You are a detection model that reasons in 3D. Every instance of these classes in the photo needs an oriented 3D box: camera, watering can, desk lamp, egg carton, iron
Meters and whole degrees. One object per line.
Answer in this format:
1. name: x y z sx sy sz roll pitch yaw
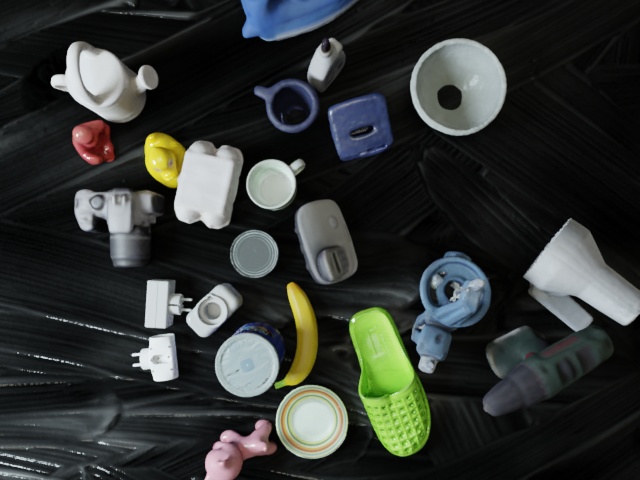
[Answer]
1. camera: -0.351 -0.021 1.003 0.143 0.101 0.137 -1 90 0
2. watering can: -0.361 -0.269 0.958 0.173 0.194 0.101 -23 89 0
3. desk lamp: 0.425 0.065 0.943 0.203 0.213 0.118 39 90 1
4. egg carton: -0.198 -0.099 1.018 0.107 0.069 0.150 11 90 0
5. iron: -0.026 -0.442 0.984 0.258 0.141 0.119 -17 89 0

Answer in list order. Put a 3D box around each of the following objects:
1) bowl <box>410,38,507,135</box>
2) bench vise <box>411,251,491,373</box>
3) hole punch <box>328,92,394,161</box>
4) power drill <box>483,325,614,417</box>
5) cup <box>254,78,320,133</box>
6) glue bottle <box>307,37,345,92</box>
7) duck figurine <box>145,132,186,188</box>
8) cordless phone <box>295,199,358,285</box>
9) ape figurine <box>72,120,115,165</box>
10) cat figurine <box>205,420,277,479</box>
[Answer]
1. bowl: 0.238 -0.264 1.015 0.167 0.074 0.167 0 90 0
2. bench vise: 0.225 0.123 0.941 0.121 0.219 0.208 2 90 1
3. hole punch: 0.074 -0.197 1.007 0.108 0.091 0.101 -17 89 0
4. power drill: 0.350 0.206 0.945 0.229 0.208 0.076 -27 89 0
5. cup: -0.058 -0.232 1.006 0.117 0.095 0.092 23 90 1
6. glue bottle: 0.011 -0.307 0.967 0.037 0.173 0.078 39 90 1
7. duck figurine: -0.277 -0.144 1.011 0.077 0.086 0.104 -28 89 0
8. cordless phone: 0.009 0.003 0.959 0.094 0.185 0.148 -21 89 0
9. ape figurine: -0.405 -0.178 1.008 0.076 0.092 0.078 29 90 1
10. cat figurine: -0.143 0.373 0.991 0.128 0.117 0.067 -19 89 0
